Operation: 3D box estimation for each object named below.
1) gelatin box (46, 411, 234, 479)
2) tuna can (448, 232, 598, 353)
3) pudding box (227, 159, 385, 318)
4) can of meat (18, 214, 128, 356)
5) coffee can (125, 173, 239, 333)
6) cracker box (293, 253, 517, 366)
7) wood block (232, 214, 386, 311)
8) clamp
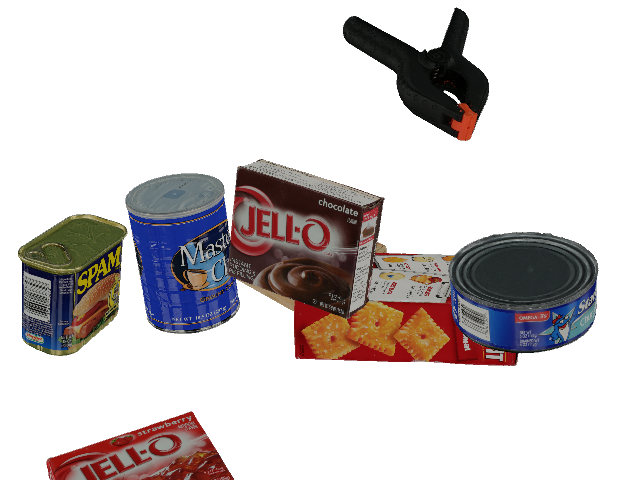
[{"bbox_3d":[-0.098,0.135,0.585,0.089,0.030,0.073,-15,28,-20],"label":"gelatin box"},{"bbox_3d":[0.119,0.030,0.627,0.086,0.034,0.086,-6,28,3],"label":"tuna can"},{"bbox_3d":[-0.013,-0.003,0.800,0.114,0.090,0.039,18,25,24],"label":"pudding box"},{"bbox_3d":[-0.208,0.037,0.897,0.057,0.084,0.102,16,27,15],"label":"can of meat"},{"bbox_3d":[-0.144,0.013,1.131,0.103,0.140,0.103,-5,26,2],"label":"coffee can"},{"bbox_3d":[0.088,0.067,1.083,0.214,0.072,0.164,2,16,6],"label":"cracker box"},{"bbox_3d":[-0.019,0.027,1.300,0.090,0.090,0.206,-7,19,-34],"label":"wood block"},{"bbox_3d":[0.088,-0.151,0.933,0.120,0.039,0.171,-6,43,-5],"label":"clamp"}]
